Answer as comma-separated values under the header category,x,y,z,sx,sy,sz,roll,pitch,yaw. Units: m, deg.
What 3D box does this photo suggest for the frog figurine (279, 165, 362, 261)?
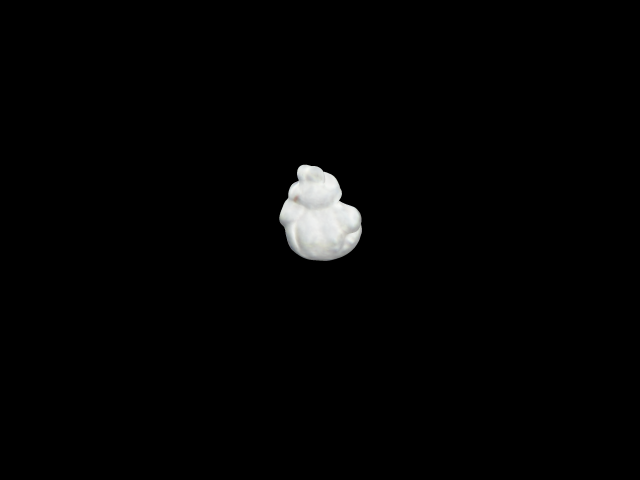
category,x,y,z,sx,sy,sz,roll,pitch,yaw
frog figurine,0.003,-0.043,0.850,0.138,0.125,0.156,16,-34,11
